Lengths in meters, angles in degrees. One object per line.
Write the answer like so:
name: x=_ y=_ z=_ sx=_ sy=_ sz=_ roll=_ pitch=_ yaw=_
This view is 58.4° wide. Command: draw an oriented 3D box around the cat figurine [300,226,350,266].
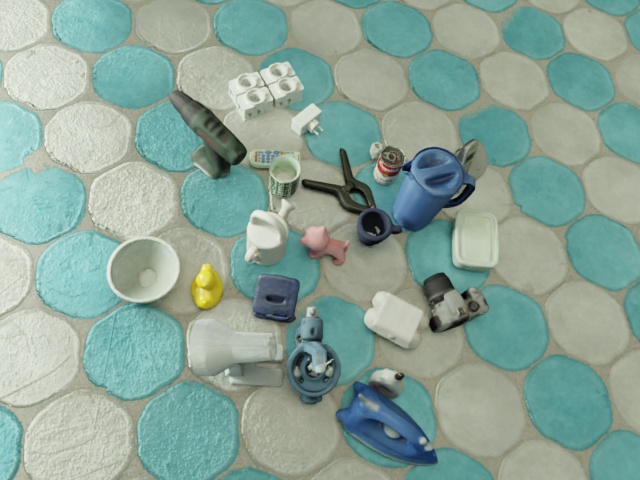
cat figurine: x=0.013 y=0.005 z=1.430 sx=0.128 sy=0.117 sz=0.067 roll=12 pitch=66 yaw=-3

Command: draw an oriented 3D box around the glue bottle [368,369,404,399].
glue bottle: x=0.161 y=0.318 z=1.290 sx=0.078 sy=0.173 sz=0.037 roll=28 pitch=67 yaw=5

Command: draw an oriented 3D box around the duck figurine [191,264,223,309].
duck figurine: x=-0.270 y=0.107 z=1.364 sx=0.077 sy=0.086 sz=0.104 roll=3 pitch=67 yaw=-7

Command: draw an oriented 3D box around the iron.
iron: x=0.170 y=0.417 z=1.267 sx=0.258 sy=0.141 sz=0.119 roll=32 pitch=67 yaw=6

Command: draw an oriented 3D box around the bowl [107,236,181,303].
bowl: x=-0.413 y=0.079 z=1.362 sx=0.167 sy=0.074 sz=0.167 roll=3 pitch=67 yaw=-7

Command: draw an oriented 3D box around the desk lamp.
desk lamp: x=-0.174 y=0.247 z=1.250 sx=0.203 sy=0.213 sz=0.118 roll=4 pitch=67 yaw=-6

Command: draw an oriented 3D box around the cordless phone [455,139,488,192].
cordless phone: x=0.409 y=-0.225 z=1.547 sx=0.148 sy=0.185 sz=0.094 roll=-41 pitch=78 yaw=-21

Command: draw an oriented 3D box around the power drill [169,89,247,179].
power drill: x=-0.283 y=-0.252 z=1.446 sx=0.229 sy=0.208 sz=0.076 roll=37 pitch=68 yaw=8

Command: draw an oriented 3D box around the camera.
camera: x=0.330 y=0.144 z=1.427 sx=0.143 sy=0.101 sz=0.136 roll=-19 pitch=71 yaw=-15

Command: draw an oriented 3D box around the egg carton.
egg carton: x=0.187 y=0.197 z=1.401 sx=0.150 sy=0.069 sz=0.107 roll=27 pitch=66 yaw=3

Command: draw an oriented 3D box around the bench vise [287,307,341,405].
bench vise: x=-0.023 y=0.248 z=1.268 sx=0.121 sy=0.219 sz=0.207 roll=-16 pitch=70 yaw=-14

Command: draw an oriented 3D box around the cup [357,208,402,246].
cup: x=0.146 y=-0.022 z=1.473 sx=0.118 sy=0.095 sz=0.092 roll=9 pitch=66 yaw=-4

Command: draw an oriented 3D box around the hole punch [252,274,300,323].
hole punch: x=-0.103 y=0.140 z=1.371 sx=0.108 sy=0.091 sz=0.101 roll=9 pitch=66 yaw=-4

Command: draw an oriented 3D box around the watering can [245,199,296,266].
watering can: x=-0.124 y=-0.024 z=1.381 sx=0.101 sy=0.194 sz=0.173 roll=13 pitch=66 yaw=-2
